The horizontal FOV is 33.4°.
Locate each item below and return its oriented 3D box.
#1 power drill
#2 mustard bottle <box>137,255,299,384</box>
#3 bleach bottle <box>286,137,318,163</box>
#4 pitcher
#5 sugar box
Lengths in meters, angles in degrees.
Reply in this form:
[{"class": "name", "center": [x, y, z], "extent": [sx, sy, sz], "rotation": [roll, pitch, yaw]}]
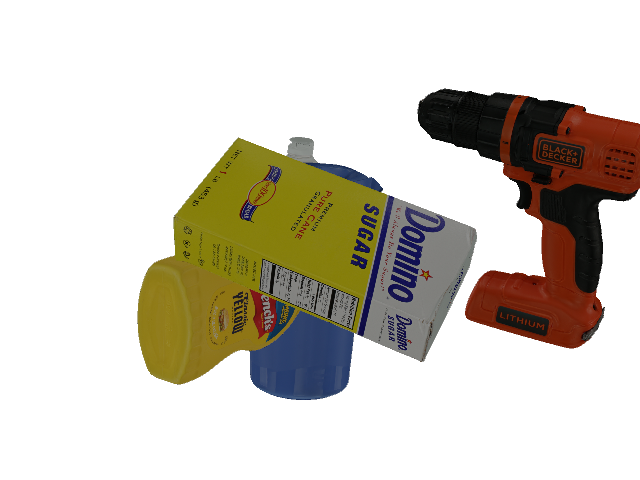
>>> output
[{"class": "power drill", "center": [0.156, -0.019, 0.816], "extent": [0.185, 0.188, 0.057], "rotation": [16, 34, 25]}, {"class": "mustard bottle", "center": [-0.065, 0.047, 0.881], "extent": [0.058, 0.096, 0.191], "rotation": [11, 17, 34]}, {"class": "bleach bottle", "center": [-0.025, -0.004, 1.327], "extent": [0.102, 0.251, 0.068], "rotation": [-8, 23, -33]}, {"class": "pitcher", "center": [-0.028, 0.040, 1.130], "extent": [0.149, 0.243, 0.144], "rotation": [8, 13, 22]}, {"class": "sugar box", "center": [0.004, 0.002, 0.685], "extent": [0.176, 0.048, 0.093], "rotation": [19, 47, 14]}]
